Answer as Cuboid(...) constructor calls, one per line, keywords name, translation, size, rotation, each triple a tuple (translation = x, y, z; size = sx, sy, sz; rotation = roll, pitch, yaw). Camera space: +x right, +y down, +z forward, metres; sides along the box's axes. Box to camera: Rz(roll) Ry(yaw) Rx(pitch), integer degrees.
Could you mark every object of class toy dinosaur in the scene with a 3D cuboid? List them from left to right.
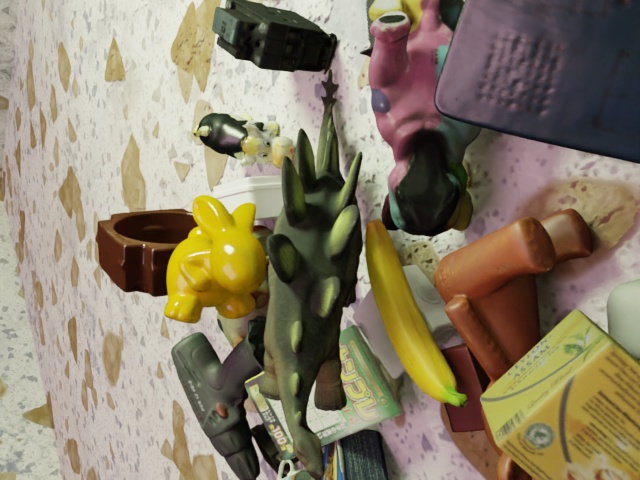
Cuboid(name="toy dinosaur", translation=(-0.001, -0.002, 0.554), size=(0.198, 0.105, 0.472), rotation=(98, 174, -45))

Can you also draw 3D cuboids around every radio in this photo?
Cuboid(name="radio", translation=(0.199, -0.114, 0.328), size=(0.230, 0.073, 0.131), rotation=(18, 109, 18))

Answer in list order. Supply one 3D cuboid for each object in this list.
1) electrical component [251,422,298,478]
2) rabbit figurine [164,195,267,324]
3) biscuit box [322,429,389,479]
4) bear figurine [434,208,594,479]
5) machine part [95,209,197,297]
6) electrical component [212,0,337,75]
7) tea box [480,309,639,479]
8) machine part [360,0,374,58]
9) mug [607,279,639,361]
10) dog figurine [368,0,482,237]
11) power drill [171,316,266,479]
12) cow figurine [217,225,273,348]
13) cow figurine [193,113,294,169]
Cuboid(name="electrical component", translation=(-0.063, 0.314, 0.816), size=(0.102, 0.045, 0.078), rotation=(19, 137, 52))
Cuboid(name="rabbit figurine", translation=(-0.116, 0.027, 0.683), size=(0.173, 0.122, 0.162), rotation=(-14, 69, 59))
Cuboid(name="biscuit box", translation=(0.044, 0.315, 0.598), size=(0.203, 0.063, 0.059), rotation=(-97, 28, -48))
Cuboid(name="bear figurine", translation=(0.171, 0.089, 0.430), size=(0.132, 0.120, 0.196), rotation=(-33, 70, 44))
Cuboid(name="machine part", translation=(-0.247, 0.016, 0.884), size=(0.202, 0.201, 0.087), rotation=(28, 119, 47))
Cuboid(name="electrical component", translation=(-0.064, -0.256, 0.674), size=(0.115, 0.134, 0.058), rotation=(42, 126, 38))
Cuboid(name="tea box", translation=(0.203, 0.140, 0.349), size=(0.169, 0.068, 0.098), rotation=(43, 103, 0))
Cuboid(name="machine part", translation=(0.076, -0.265, 0.574), size=(0.084, 0.039, 0.138), rotation=(13, 103, 46))
Cuboid(name="mug", translation=(0.249, 0.044, 0.356), size=(0.107, 0.081, 0.109), rotation=(-9, 92, 61))
Cuboid(name="dog figurine", translation=(0.101, -0.111, 0.504), size=(0.192, 0.109, 0.218), rotation=(-78, -14, -54))
Cuboid(name="power drill", translation=(-0.103, 0.213, 0.754), size=(0.207, 0.086, 0.232), rotation=(-41, 79, 39))
Cuboid(name="cow figurine", translation=(-0.108, 0.064, 0.813), size=(0.127, 0.085, 0.194), rotation=(39, 124, 35))
Cuboid(name="cow figurine", translation=(-0.113, -0.147, 0.779), size=(0.168, 0.098, 0.068), rotation=(27, 109, 48))
